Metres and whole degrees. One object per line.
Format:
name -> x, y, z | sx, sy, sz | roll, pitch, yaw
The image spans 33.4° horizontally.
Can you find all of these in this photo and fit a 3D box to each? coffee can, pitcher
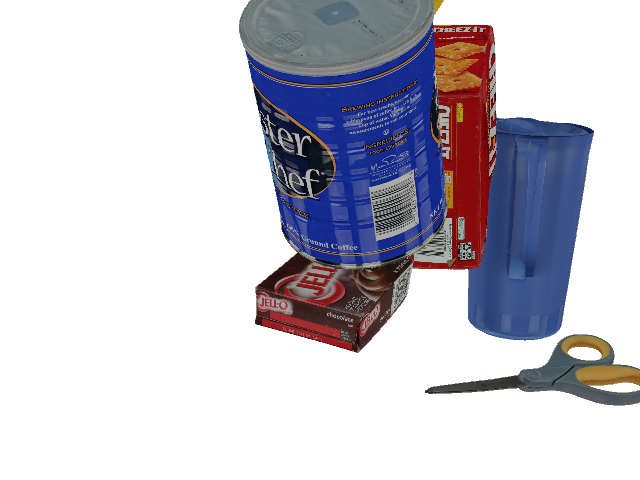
coffee can -> 0.017, -0.069, 0.601 | 0.103, 0.140, 0.103 | -6, 42, 5
pitcher -> 0.227, -0.013, 1.198 | 0.149, 0.243, 0.145 | -7, 17, -33

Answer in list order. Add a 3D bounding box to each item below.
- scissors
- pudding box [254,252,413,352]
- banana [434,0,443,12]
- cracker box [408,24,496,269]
scissors -> 0.180, 0.107, 0.904 | 0.201, 0.016, 0.096 | 5, 29, -7
pudding box -> 0.012, 0.040, 0.846 | 0.090, 0.039, 0.113 | 14, 25, 21
banana -> 0.056, -0.175, 0.796 | 0.070, 0.197, 0.037 | 4, -34, 45
cracker box -> 0.125, -0.093, 0.988 | 0.072, 0.164, 0.213 | 2, 27, 12
